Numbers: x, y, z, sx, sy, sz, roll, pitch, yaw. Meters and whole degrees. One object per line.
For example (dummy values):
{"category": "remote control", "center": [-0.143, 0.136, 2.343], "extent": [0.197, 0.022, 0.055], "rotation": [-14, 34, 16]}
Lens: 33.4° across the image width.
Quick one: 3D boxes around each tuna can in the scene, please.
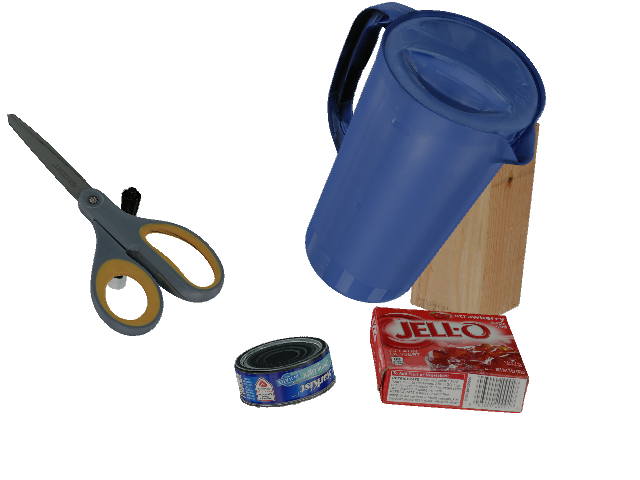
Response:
{"category": "tuna can", "center": [-0.031, 0.114, 0.934], "extent": [0.086, 0.034, 0.086], "rotation": [-10, 12, 2]}

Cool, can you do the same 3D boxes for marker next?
{"category": "marker", "center": [-0.195, -0.002, 1.062], "extent": [0.020, 0.121, 0.020], "rotation": [11, 36, -8]}

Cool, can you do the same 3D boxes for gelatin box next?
{"category": "gelatin box", "center": [0.077, 0.072, 0.662], "extent": [0.089, 0.030, 0.073], "rotation": [5, 25, -4]}

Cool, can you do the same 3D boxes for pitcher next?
{"category": "pitcher", "center": [0.066, -0.066, 0.881], "extent": [0.145, 0.149, 0.243], "rotation": [16, -43, -10]}

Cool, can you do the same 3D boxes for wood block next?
{"category": "wood block", "center": [0.162, -0.026, 1.131], "extent": [0.090, 0.206, 0.090], "rotation": [20, 27, 38]}

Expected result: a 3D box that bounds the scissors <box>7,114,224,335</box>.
{"category": "scissors", "center": [-0.159, -0.008, 0.721], "extent": [0.202, 0.096, 0.016], "rotation": [30, -31, 10]}
